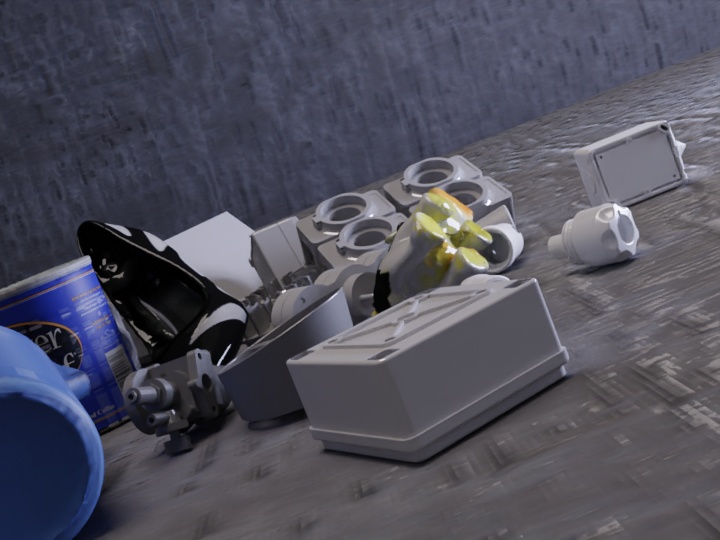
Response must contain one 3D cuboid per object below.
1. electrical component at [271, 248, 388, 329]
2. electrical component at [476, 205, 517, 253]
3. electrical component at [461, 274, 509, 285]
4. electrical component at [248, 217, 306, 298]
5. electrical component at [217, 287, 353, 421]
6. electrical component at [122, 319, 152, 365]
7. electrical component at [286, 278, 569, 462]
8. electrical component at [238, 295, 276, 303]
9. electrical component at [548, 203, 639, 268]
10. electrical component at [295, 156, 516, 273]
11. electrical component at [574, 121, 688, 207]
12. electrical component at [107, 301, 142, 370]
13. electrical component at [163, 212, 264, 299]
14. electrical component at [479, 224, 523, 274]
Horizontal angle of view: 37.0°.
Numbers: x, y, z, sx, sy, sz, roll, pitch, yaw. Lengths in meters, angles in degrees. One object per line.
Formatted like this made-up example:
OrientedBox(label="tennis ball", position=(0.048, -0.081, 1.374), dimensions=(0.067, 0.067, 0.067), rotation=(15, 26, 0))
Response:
OrientedBox(label="electrical component", position=(-0.001, 0.021, 0.907), dimensions=(0.138, 0.052, 0.074), rotation=(-26, 8, -32))
OrientedBox(label="electrical component", position=(0.114, -0.029, 0.976), dimensions=(0.055, 0.045, 0.045), rotation=(-21, 7, 4))
OrientedBox(label="electrical component", position=(0.092, 0.020, 0.719), dimensions=(0.035, 0.035, 0.061), rotation=(-25, 11, -26))
OrientedBox(label="electrical component", position=(-0.067, 0.002, 1.103), dimensions=(0.061, 0.096, 0.061), rotation=(-24, -22, -17))
OrientedBox(label="electrical component", position=(-0.047, 0.058, 0.721), dimensions=(0.099, 0.064, 0.099), rotation=(-21, 7, 3))
OrientedBox(label="electrical component", position=(-0.243, 0.072, 1.203), dimensions=(0.108, 0.060, 0.108), rotation=(-21, 7, 3))
OrientedBox(label="electrical component", position=(0.034, 0.051, 0.574), dimensions=(0.109, 0.056, 0.109), rotation=(-25, 8, -28))
OrientedBox(label="electrical component", position=(-0.102, 0.044, 1.076), dimensions=(0.078, 0.040, 0.040), rotation=(-15, 10, 41))
OrientedBox(label="electrical component", position=(0.167, -0.022, 0.783), dimensions=(0.062, 0.043, 0.043), rotation=(-16, 9, 43))
OrientedBox(label="electrical component", position=(0.044, -0.041, 1.036), dimensions=(0.186, 0.060, 0.105), rotation=(-23, 36, -15))
OrientedBox(label="electrical component", position=(0.258, -0.099, 1.010), dimensions=(0.096, 0.061, 0.061), rotation=(-22, 7, -2))
OrientedBox(label="electrical component", position=(-0.246, 0.078, 1.026), dimensions=(0.054, 0.095, 0.059), rotation=(-24, 8, -20))
OrientedBox(label="electrical component", position=(-0.159, 0.007, 1.203), dimensions=(0.060, 0.105, 0.186), rotation=(-57, -7, 22))
OrientedBox(label="electrical component", position=(0.118, -0.020, 0.924), dimensions=(0.040, 0.040, 0.046), rotation=(-18, 3, 25))
